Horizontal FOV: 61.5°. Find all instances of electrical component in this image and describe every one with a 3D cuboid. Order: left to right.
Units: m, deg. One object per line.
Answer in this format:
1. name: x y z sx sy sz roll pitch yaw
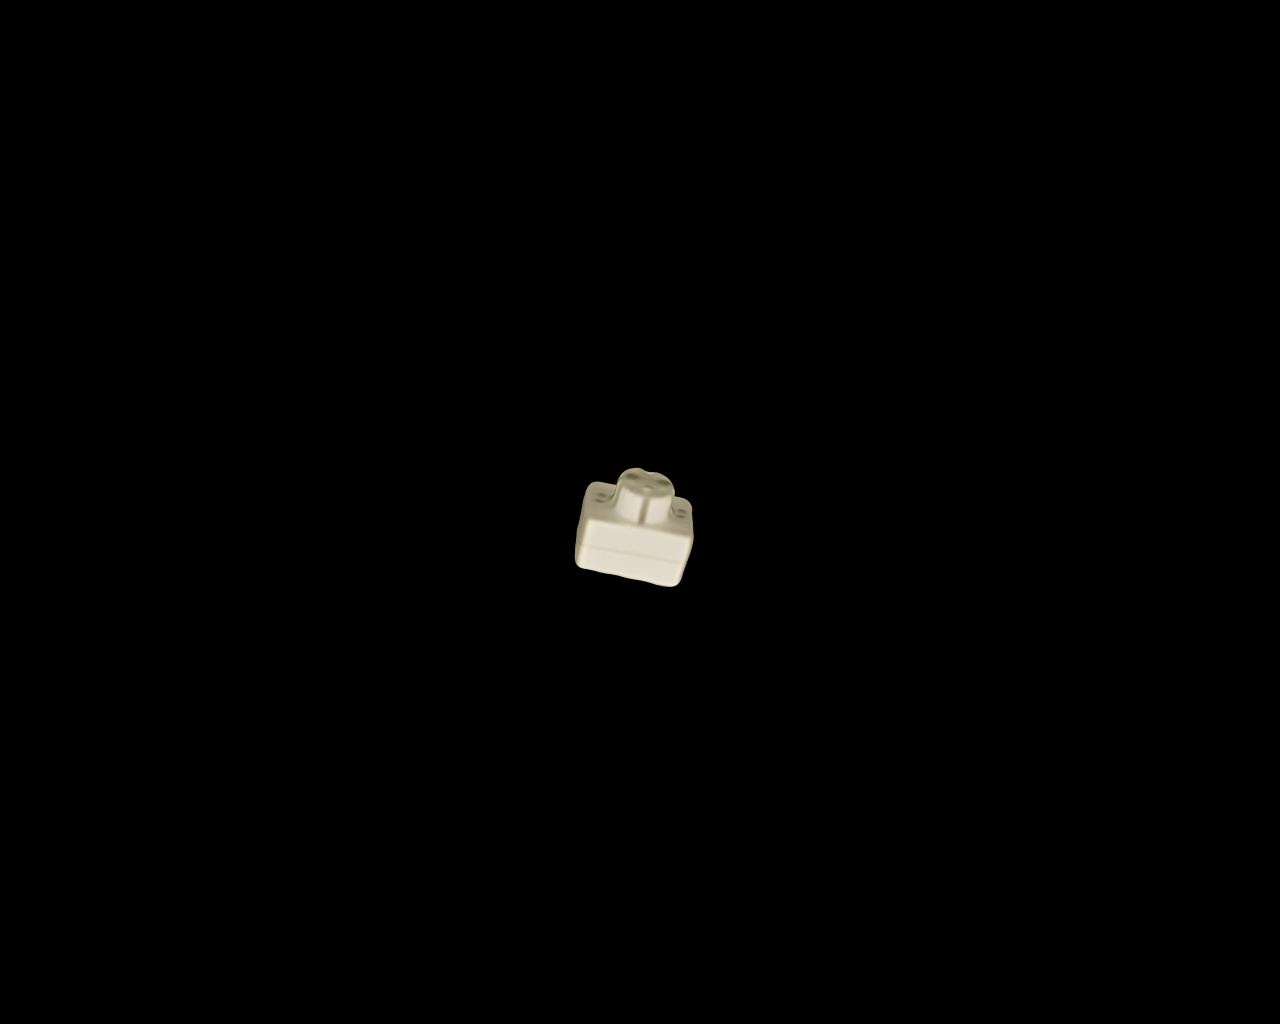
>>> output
1. electrical component: 0.001 -0.003 0.650 0.066 0.076 0.047 11 30 -7
